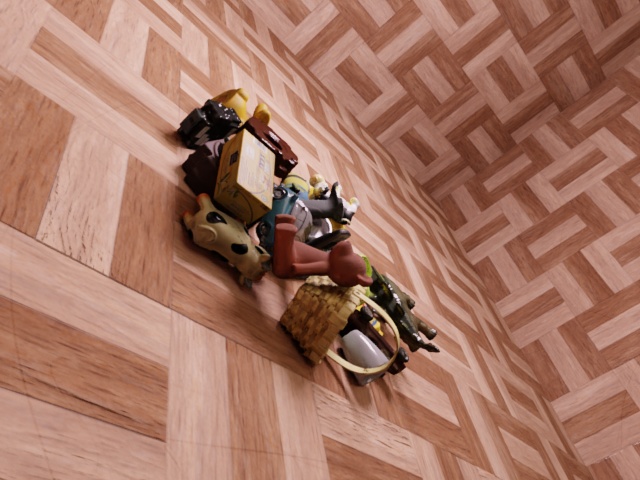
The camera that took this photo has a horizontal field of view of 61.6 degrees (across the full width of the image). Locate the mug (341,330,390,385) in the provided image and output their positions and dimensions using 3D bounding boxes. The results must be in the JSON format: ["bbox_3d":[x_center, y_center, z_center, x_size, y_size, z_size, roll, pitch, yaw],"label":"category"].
[{"bbox_3d":[0.098,0.256,1.199,0.107,0.081,0.109,55,6,26],"label":"mug"}]

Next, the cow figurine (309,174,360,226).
[{"bbox_3d":[0.029,-0.111,1.540,0.167,0.068,0.098,37,43,-11],"label":"cow figurine"}]

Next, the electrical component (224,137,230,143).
[{"bbox_3d":[-0.174,-0.183,1.179,0.094,0.021,0.063,59,21,19],"label":"electrical component"}]

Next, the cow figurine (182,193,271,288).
[{"bbox_3d":[-0.166,0.010,1.026,0.194,0.085,0.127,39,17,-39],"label":"cow figurine"}]

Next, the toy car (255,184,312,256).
[{"bbox_3d":[-0.070,-0.035,1.142,0.109,0.103,0.162,88,16,-53],"label":"toy car"}]

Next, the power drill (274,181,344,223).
[{"bbox_3d":[-0.051,-0.100,1.340,0.207,0.085,0.232,-1,47,-15],"label":"power drill"}]

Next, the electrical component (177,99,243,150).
[{"bbox_3d":[-0.259,-0.263,1.243,0.058,0.115,0.134,54,18,12],"label":"electrical component"}]

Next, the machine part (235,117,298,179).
[{"bbox_3d":[-0.128,-0.231,1.331,0.179,0.056,0.179,40,17,-15],"label":"machine part"}]

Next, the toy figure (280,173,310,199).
[{"bbox_3d":[-0.073,-0.128,1.476,0.089,0.082,0.180,48,22,-16],"label":"toy figure"}]

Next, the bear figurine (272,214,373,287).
[{"bbox_3d":[0.005,0.027,1.044,0.196,0.131,0.120,3,16,-3],"label":"bear figurine"}]

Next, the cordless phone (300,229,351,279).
[{"bbox_3d":[0.000,0.017,1.222,0.146,0.184,0.089,16,54,-60],"label":"cordless phone"}]

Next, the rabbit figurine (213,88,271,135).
[{"bbox_3d":[-0.209,-0.309,1.424,0.173,0.162,0.122,61,0,-32],"label":"rabbit figurine"}]

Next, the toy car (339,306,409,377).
[{"bbox_3d":[0.125,0.243,1.262,0.202,0.089,0.053,50,19,-9],"label":"toy car"}]

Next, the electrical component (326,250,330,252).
[{"bbox_3d":[0.037,0.062,1.441,0.078,0.045,0.102,55,20,4],"label":"electrical component"}]

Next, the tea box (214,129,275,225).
[{"bbox_3d":[-0.147,-0.128,1.075,0.098,0.068,0.170,39,35,-33],"label":"tea box"}]

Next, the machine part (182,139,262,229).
[{"bbox_3d":[-0.193,-0.125,1.196,0.201,0.087,0.201,52,19,-3],"label":"machine part"}]

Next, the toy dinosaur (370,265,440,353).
[{"bbox_3d":[0.176,0.152,1.455,0.198,0.105,0.472,47,0,-36],"label":"toy dinosaur"}]
